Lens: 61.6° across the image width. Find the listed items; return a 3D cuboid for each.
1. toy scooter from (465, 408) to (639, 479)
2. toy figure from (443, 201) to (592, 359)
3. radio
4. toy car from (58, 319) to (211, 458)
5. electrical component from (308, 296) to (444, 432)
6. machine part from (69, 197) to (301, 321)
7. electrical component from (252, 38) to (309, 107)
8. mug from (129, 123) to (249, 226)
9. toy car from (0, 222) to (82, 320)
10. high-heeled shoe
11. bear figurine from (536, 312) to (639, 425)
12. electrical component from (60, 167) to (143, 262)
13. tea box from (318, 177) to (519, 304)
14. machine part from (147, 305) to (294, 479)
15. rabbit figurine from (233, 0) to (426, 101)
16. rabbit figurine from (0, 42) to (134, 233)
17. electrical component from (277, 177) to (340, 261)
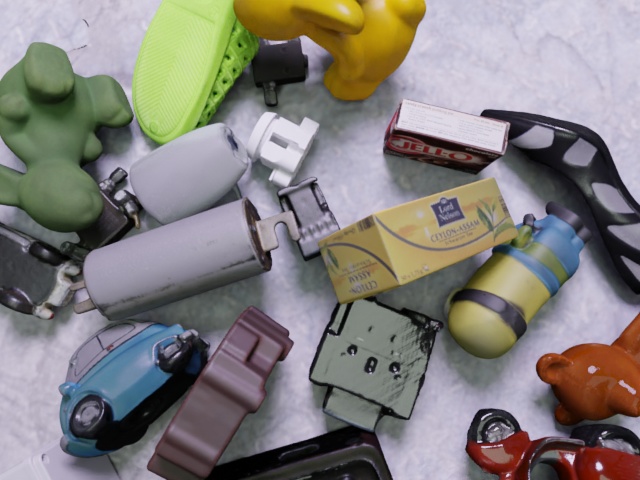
[{"bbox_3d":[0.234,0.244,0.521,0.184,0.075,0.135,8,56,2],"label":"toy scooter"},{"bbox_3d":[0.203,0.041,0.555,0.180,0.089,0.082,-45,82,-1],"label":"toy figure"},{"bbox_3d":[-0.029,0.283,0.545,0.230,0.073,0.131,-16,86,-1],"label":"radio"},{"bbox_3d":[-0.198,0.134,0.545,0.161,0.109,0.103,-43,70,-11],"label":"toy car"},{"bbox_3d":[0.053,0.126,0.565,0.115,0.058,0.134,20,86,4],"label":"electrical component"},{"bbox_3d":[-0.138,0.019,0.532,0.243,0.079,0.079,-19,86,7],"label":"machine part"},{"bbox_3d":[-0.045,-0.198,0.607,0.063,0.021,0.094,-7,85,-1],"label":"electrical component"},{"bbox_3d":[-0.122,-0.062,0.560,0.107,0.081,0.109,-31,120,17],"label":"mug"},{"bbox_3d":[-0.354,0.014,0.577,0.202,0.056,0.073,28,80,1],"label":"toy car"},{"bbox_3d":[0.275,-0.045,0.585,0.249,0.086,0.145,24,115,17],"label":"high-heeled shoe"},{"bbox_3d":[0.329,0.126,0.531,0.196,0.132,0.120,-30,114,-8],"label":"bear figurine"},{"bbox_3d":[-0.237,-0.022,0.583,0.102,0.045,0.078,-38,88,-3],"label":"electrical component"},{"bbox_3d":[0.096,0.000,0.518,0.169,0.098,0.068,-17,84,-33],"label":"tea box"},{"bbox_3d":[-0.090,0.146,0.511,0.056,0.179,0.179,33,87,-1],"label":"machine part"},{"bbox_3d":[0.004,-0.216,0.526,0.173,0.162,0.121,8,93,-20],"label":"rabbit figurine"},{"bbox_3d":[-0.279,-0.084,0.541,0.159,0.121,0.170,-19,73,13],"label":"rabbit figurine"},{"bbox_3d":[-0.001,-0.002,0.568,0.048,0.075,0.119,-23,89,-2],"label":"electrical component"}]
